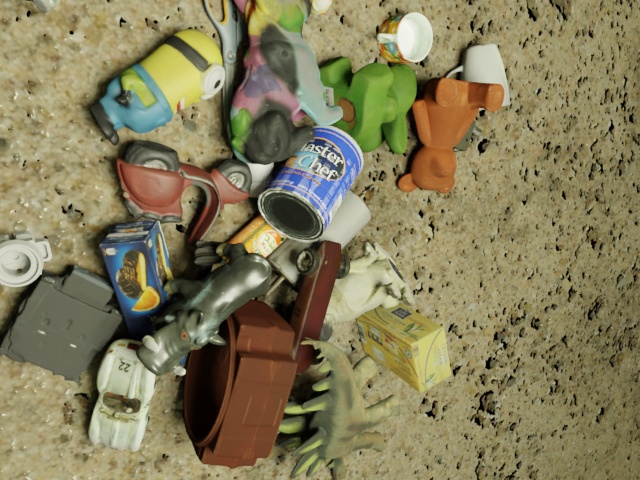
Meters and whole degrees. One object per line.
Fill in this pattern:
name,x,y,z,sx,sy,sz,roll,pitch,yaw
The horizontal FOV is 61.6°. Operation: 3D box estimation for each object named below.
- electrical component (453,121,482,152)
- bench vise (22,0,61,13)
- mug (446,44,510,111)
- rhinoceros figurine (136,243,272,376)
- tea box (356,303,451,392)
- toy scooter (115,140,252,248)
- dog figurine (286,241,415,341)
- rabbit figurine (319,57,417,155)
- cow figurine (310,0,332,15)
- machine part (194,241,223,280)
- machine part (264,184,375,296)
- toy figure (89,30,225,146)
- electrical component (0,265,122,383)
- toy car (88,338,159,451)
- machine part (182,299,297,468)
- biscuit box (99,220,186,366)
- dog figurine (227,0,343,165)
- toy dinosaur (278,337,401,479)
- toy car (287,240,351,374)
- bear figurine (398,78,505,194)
electrical component,0.251,-0.189,0.964,0.094,0.021,0.063,10,98,-32
bench vise,-0.237,-0.345,0.575,0.240,0.129,0.223,-59,142,-24
mug,0.267,-0.277,0.926,0.110,0.081,0.107,-5,102,9
rhinoceros figurine,-0.139,0.086,0.660,0.190,0.112,0.073,-41,130,-16
tea box,0.136,0.169,0.908,0.068,0.170,0.098,-24,115,-23
toy scooter,-0.186,-0.053,0.722,0.184,0.075,0.135,9,109,-31
dog figurine,0.045,0.101,0.900,0.190,0.121,0.172,-35,152,16
rabbit figurine,0.095,-0.207,0.820,0.170,0.121,0.158,-31,121,-36
cow figurine,-0.029,-0.392,0.722,0.098,0.068,0.167,-8,104,-22
machine part,-0.163,0.067,0.745,0.039,0.084,0.138,12,118,-9
machine part,-0.002,-0.003,0.839,0.243,0.079,0.079,-47,121,-12
toy figure,-0.201,-0.193,0.671,0.180,0.082,0.089,-34,118,-15
electrical component,-0.326,0.101,0.688,0.114,0.058,0.134,32,88,-30
toy car,-0.264,0.215,0.722,0.073,0.056,0.201,16,118,-8
machine part,-0.121,0.189,0.747,0.087,0.202,0.201,14,96,-26
biscuit box,-0.226,0.077,0.713,0.063,0.059,0.202,-6,118,3
dog figurine,-0.074,-0.231,0.705,0.191,0.109,0.219,-40,125,-20
toy dinosaur,0.025,0.281,0.860,0.198,0.105,0.470,-22,135,-25
toy car,-0.016,0.097,0.782,0.089,0.053,0.202,10,96,-47
bear figurine,0.202,-0.162,0.877,0.120,0.132,0.195,5,105,-15
